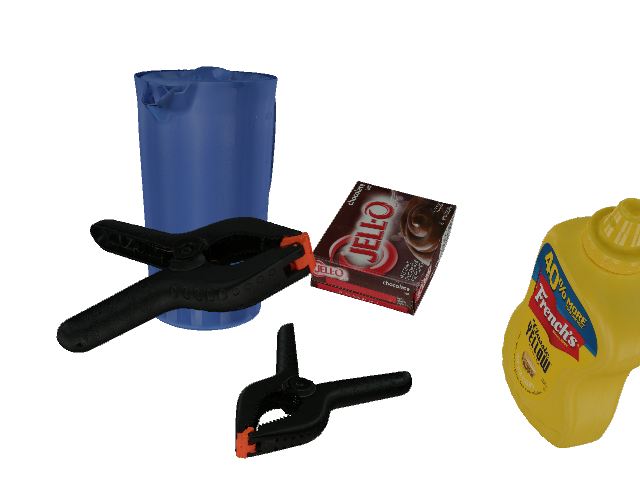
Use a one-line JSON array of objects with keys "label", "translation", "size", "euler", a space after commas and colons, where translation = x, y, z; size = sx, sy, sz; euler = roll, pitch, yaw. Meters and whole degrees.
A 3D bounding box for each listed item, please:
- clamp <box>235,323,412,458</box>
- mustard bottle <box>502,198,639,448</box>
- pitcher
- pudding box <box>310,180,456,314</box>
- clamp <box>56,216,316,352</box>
[{"label": "clamp", "translation": [-0.011, 0.160, 1.088], "size": [0.165, 0.036, 0.209], "euler": [16, 30, 21]}, {"label": "mustard bottle", "translation": [0.163, 0.042, 0.651], "size": [0.058, 0.096, 0.192], "euler": [-9, -37, -13]}, {"label": "pitcher", "translation": [-0.103, -0.045, 1.030], "size": [0.149, 0.243, 0.145], "euler": [-2, 15, -15]}, {"label": "pudding box", "translation": [0.052, 0.004, 0.872], "size": [0.090, 0.039, 0.113], "euler": [16, 39, 15]}, {"label": "clamp", "translation": [-0.091, 0.026, 0.704], "size": [0.172, 0.120, 0.039], "euler": [-4, -44, 18]}]
